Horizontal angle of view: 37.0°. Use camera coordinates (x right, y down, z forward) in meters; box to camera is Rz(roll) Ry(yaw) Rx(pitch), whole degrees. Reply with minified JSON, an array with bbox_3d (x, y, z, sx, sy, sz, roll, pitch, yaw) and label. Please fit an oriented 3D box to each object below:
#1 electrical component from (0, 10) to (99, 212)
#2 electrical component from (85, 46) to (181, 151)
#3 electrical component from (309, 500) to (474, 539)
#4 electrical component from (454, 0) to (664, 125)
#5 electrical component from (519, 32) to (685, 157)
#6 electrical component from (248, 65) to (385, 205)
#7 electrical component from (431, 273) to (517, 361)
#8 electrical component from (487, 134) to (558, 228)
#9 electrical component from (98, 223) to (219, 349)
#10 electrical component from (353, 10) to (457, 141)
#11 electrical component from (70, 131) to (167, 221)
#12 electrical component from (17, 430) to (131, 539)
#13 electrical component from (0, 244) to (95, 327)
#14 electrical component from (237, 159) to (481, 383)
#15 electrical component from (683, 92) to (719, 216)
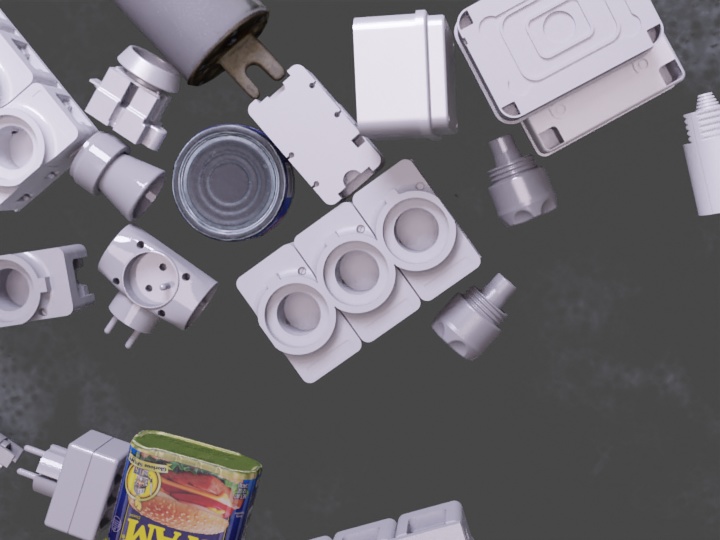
[{"bbox_3d":[-0.274,-0.126,0.776,0.089,0.062,0.150,-39,90,7],"label":"electrical component"},{"bbox_3d":[-0.160,-0.127,0.775,0.066,0.048,0.055,33,104,2],"label":"electrical component"},{"bbox_3d":[0.014,0.234,0.779,0.150,0.062,0.089,-17,93,6],"label":"electrical component"},{"bbox_3d":[0.124,-0.150,0.682,0.113,0.057,0.078,-28,92,7],"label":"electrical component"},{"bbox_3d":[0.148,-0.150,0.738,0.109,0.056,0.108,-29,92,7],"label":"electrical component"},{"bbox_3d":[-0.029,-0.094,0.759,0.050,0.056,0.089,-41,90,7],"label":"electrical component"},{"bbox_3d":[0.085,0.031,0.765,0.043,0.043,0.062,42,96,1],"label":"electrical component"},{"bbox_3d":[0.110,-0.064,0.755,0.043,0.043,0.062,-22,91,7],"label":"electrical component"},{"bbox_3d":[-0.157,0.020,0.786,0.077,0.044,0.079,35,97,2],"label":"electrical component"},{"bbox_3d":[0.033,-0.127,0.722,0.057,0.113,0.078,-2,94,8],"label":"electrical component"},{"bbox_3d":[-0.176,-0.069,0.780,0.055,0.045,0.045,35,97,2],"label":"electrical component"},{"bbox_3d":[-0.218,0.153,0.801,0.077,0.047,0.065,19,96,4],"label":"electrical component"},{"bbox_3d":[-0.250,0.013,0.788,0.089,0.056,0.050,-9,94,6],"label":"electrical component"},{"bbox_3d":[0.000,0.000,0.761,0.150,0.062,0.089,-35,91,7],"label":"electrical component"},{"bbox_3d":[0.246,-0.082,0.741,0.043,0.043,0.081,-14,93,6],"label":"electrical component"}]
